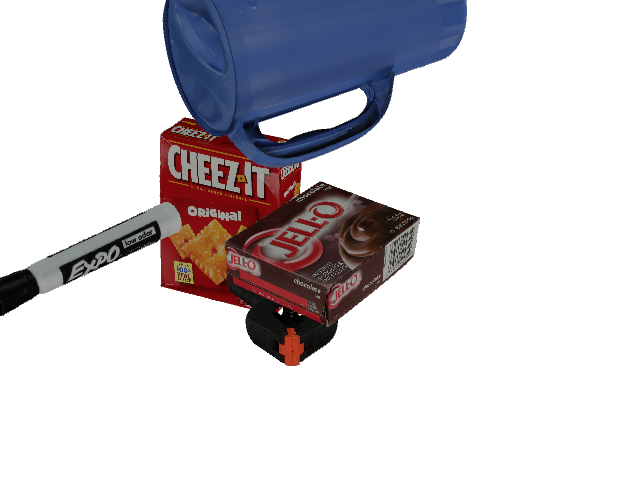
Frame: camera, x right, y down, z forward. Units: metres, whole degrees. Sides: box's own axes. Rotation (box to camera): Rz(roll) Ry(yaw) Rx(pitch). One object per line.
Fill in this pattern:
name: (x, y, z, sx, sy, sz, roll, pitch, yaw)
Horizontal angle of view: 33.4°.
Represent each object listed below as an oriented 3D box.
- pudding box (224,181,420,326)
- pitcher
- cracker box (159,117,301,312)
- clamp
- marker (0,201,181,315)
pudding box: (0.002, 0.006, 0.745, 0.090, 0.039, 0.113, 23, 36, 30)
pitcher: (0.003, -0.170, 0.897, 0.242, 0.149, 0.145, -19, 36, -25)
cracker box: (-0.114, -0.028, 1.316, 0.164, 0.214, 0.072, 14, 29, 18)
clamp: (-0.035, 0.060, 0.946, 0.120, 0.039, 0.171, -4, 17, 9)
marker: (-0.129, 0.009, 0.583, 0.120, 0.020, 0.020, -28, 16, -34)
